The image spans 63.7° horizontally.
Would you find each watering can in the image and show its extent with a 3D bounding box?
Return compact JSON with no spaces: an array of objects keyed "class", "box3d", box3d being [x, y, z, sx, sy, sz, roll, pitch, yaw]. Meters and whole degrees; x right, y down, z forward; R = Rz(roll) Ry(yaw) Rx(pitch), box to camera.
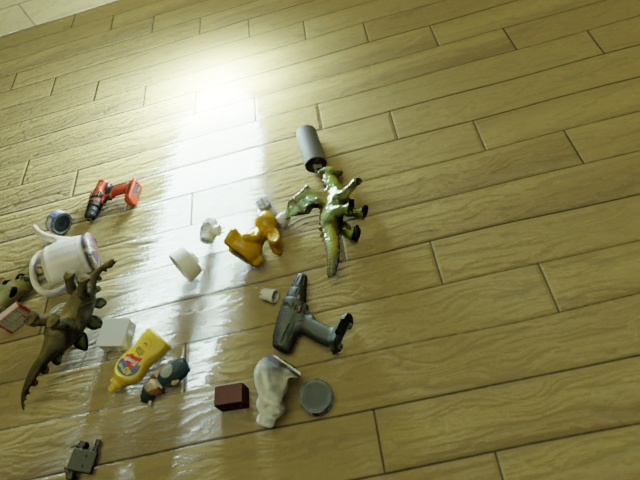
[{"class":"watering can","box3d":[-0.860,0.038,1.725,0.225,0.101,0.355,-21,52,-12]}]

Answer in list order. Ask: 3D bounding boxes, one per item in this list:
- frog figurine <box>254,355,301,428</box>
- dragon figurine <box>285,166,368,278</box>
[{"class":"frog figurine","box3d":[-0.127,0.375,1.289,0.161,0.121,0.138,-56,26,-13]},{"class":"dragon figurine","box3d":[0.005,-0.080,1.584,0.243,0.119,0.419,6,55,28]}]
